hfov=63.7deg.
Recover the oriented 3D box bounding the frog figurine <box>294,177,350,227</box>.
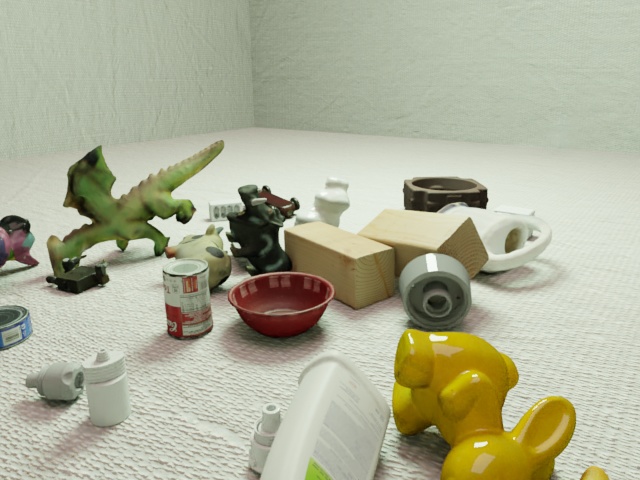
[{"bbox_3d":[0.003,-0.055,1.095,0.123,0.157,0.138,13,22,42],"label":"frog figurine"}]

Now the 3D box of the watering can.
[{"bbox_3d":[0.281,0.013,0.982,0.351,0.102,0.226,-23,26,-30],"label":"watering can"}]

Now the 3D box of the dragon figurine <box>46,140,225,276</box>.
[{"bbox_3d":[-0.379,-0.093,1.024,0.123,0.412,0.239,30,-8,33],"label":"dragon figurine"}]
